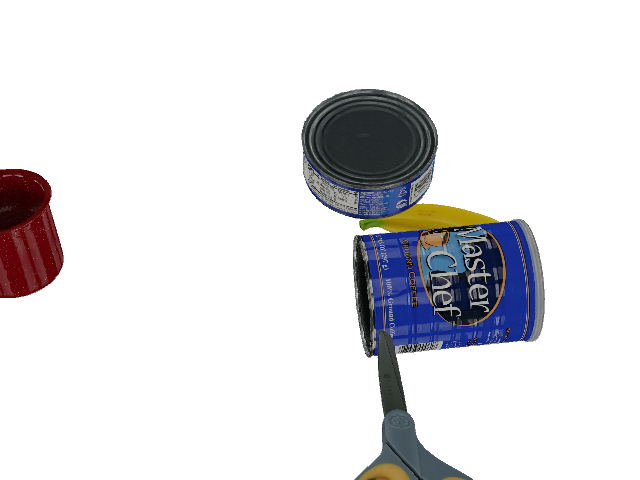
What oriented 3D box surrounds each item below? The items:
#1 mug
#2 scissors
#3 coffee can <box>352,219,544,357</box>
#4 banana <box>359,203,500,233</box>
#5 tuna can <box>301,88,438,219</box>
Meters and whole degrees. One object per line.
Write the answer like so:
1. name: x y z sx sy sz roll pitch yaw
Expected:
1. mug: -0.278 -0.011 0.949 0.093 0.081 0.117 -14 42 -10
2. scissors: 0.063 0.118 0.619 0.096 0.016 0.201 12 32 8
3. coffee can: 0.103 0.039 0.885 0.140 0.103 0.103 -5 0 -4
4. banana: 0.144 -0.008 1.154 0.198 0.037 0.069 11 39 27
5. tuna can: 0.031 -0.055 0.680 0.086 0.086 0.034 0 -38 0
